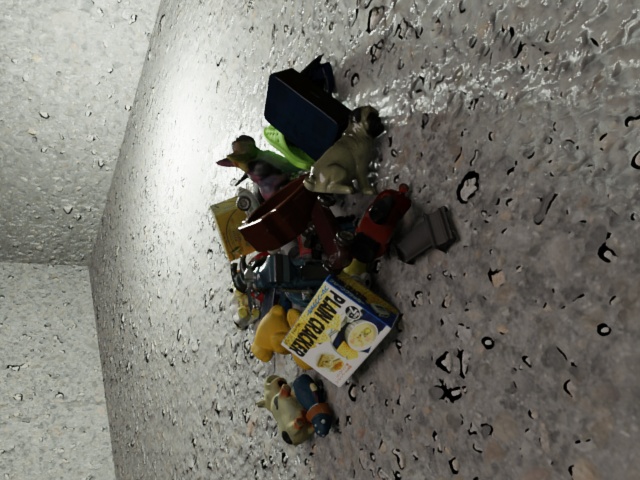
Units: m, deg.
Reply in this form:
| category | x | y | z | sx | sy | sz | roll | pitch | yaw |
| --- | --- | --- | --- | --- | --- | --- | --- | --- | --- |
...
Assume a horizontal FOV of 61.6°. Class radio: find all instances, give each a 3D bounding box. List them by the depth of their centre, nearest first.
| category | x | y | z | sx | sy | sz | roll | pitch | yaw |
| --- | --- | --- | --- | --- | --- | --- | --- | --- | --- |
| radio | -0.029 | -0.287 | 1.257 | 0.230 | 0.073 | 0.131 | 42 | 138 | 22 |

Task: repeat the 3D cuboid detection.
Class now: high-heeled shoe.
| category | x | y | z | sx | sy | sz | roll | pitch | yaw |
| --- | --- | --- | --- | --- | --- | --- | --- | --- | --- |
| high-heeled shoe | -0.143 | -0.135 | 1.529 | 0.145 | 0.086 | 0.249 | -39 | 70 | 1 |

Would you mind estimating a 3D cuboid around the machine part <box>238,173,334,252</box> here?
| category | x | y | z | sx | sy | sz | roll | pitch | yaw |
| --- | --- | --- | --- | --- | --- | --- | --- | --- | --- |
| machine part | -0.077 | -0.063 | 1.259 | 0.087 | 0.201 | 0.201 | 52 | 151 | -16 |

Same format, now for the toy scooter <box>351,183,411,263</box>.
| category | x | y | z | sx | sy | sz | roll | pitch | yaw |
| --- | --- | --- | --- | --- | --- | --- | --- | --- | --- |
| toy scooter | 0.126 | -0.042 | 1.058 | 0.075 | 0.135 | 0.183 | 32 | 141 | 10 |

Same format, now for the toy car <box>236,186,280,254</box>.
| category | x | y | z | sx | sy | sz | roll | pitch | yaw |
| --- | --- | --- | --- | --- | --- | --- | --- | --- | --- |
| toy car | -0.164 | -0.053 | 1.428 | 0.201 | 0.056 | 0.073 | 62 | -177 | -9 |

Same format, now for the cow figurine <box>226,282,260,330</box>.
| category | x | y | z | sx | sy | sz | roll | pitch | yaw |
| --- | --- | --- | --- | --- | --- | --- | --- | --- | --- |
| cow figurine | -0.235 | 0.175 | 1.592 | 0.098 | 0.068 | 0.167 | -53 | 44 | 47 |

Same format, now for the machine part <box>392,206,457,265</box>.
| category | x | y | z | sx | sy | sz | roll | pitch | yaw |
| --- | --- | --- | --- | --- | --- | --- | --- | --- | --- |
| machine part | 0.194 | 0.000 | 1.002 | 0.139 | 0.039 | 0.084 | -38 | 59 | 45 |

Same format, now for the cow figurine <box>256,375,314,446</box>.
| category | x | y | z | sx | sy | sz | roll | pitch | yaw |
| --- | --- | --- | --- | --- | --- | --- | --- | --- | --- |
| cow figurine | -0.085 | 0.413 | 1.318 | 0.127 | 0.085 | 0.195 | -59 | 42 | 24 |

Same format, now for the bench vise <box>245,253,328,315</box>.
| category | x | y | z | sx | sy | sz | roll | pitch | yaw |
| --- | --- | --- | --- | --- | --- | --- | --- | --- | --- |
| bench vise | -0.066 | 0.105 | 1.254 | 0.240 | 0.224 | 0.129 | 106 | 150 | -68 |

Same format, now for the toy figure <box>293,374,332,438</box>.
| category | x | y | z | sx | sy | sz | roll | pitch | yaw |
| --- | --- | --- | --- | --- | --- | --- | --- | --- | --- |
| toy figure | -0.012 | 0.379 | 1.231 | 0.155 | 0.058 | 0.064 | 56 | 159 | 39 |

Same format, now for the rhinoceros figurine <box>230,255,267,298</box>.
| category | x | y | z | sx | sy | sz | roll | pitch | yaw |
| --- | --- | --- | --- | --- | --- | --- | --- | --- | --- |
| rhinoceros figurine | -0.177 | 0.096 | 1.399 | 0.190 | 0.073 | 0.112 | -18 | 68 | 57 |

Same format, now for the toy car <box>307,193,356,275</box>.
| category | x | y | z | sx | sy | sz | roll | pitch | yaw |
| --- | --- | --- | --- | --- | --- | --- | --- | --- | --- |
| toy car | 0.023 | -0.016 | 1.088 | 0.202 | 0.053 | 0.089 | -113 | 34 | -52 |

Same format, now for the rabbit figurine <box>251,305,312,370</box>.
| category | x | y | z | sx | sy | sz | roll | pitch | yaw |
| --- | --- | --- | --- | --- | --- | --- | --- | --- | --- |
| rabbit figurine | -0.060 | 0.239 | 1.303 | 0.173 | 0.122 | 0.162 | 31 | 102 | 39 |

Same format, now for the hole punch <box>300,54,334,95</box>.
| category | x | y | z | sx | sy | sz | roll | pitch | yaw |
| --- | --- | --- | --- | --- | --- | --- | --- | --- | --- |
| hole punch | -0.018 | -0.386 | 1.352 | 0.142 | 0.092 | 0.116 | -28 | 32 | 55 |

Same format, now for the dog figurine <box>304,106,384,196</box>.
| category | x | y | z | sx | sy | sz | roll | pitch | yaw |
| --- | --- | --- | --- | --- | --- | --- | --- | --- | --- |
| dog figurine | 0.048 | -0.193 | 1.139 | 0.121 | 0.172 | 0.190 | 10 | 101 | 46 |

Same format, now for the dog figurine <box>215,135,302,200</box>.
| category | x | y | z | sx | sy | sz | roll | pitch | yaw |
| --- | --- | --- | --- | --- | --- | --- | --- | --- | --- |
| dog figurine | -0.156 | -0.169 | 1.390 | 0.108 | 0.219 | 0.191 | -10 | 76 | 59 |

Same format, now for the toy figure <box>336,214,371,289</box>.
| category | x | y | z | sx | sy | sz | roll | pitch | yaw |
| --- | --- | --- | --- | --- | --- | --- | --- | --- | --- |
| toy figure | 0.061 | 0.039 | 1.155 | 0.089 | 0.082 | 0.180 | 122 | 138 | -75 |

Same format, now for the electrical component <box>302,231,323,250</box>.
| category | x | y | z | sx | sy | sz | roll | pitch | yaw |
| --- | --- | --- | --- | --- | --- | --- | --- | --- | --- |
| electrical component | -0.001 | -0.004 | 1.246 | 0.078 | 0.102 | 0.045 | 8 | 102 | 34 |

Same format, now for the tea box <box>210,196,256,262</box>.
| category | x | y | z | sx | sy | sz | roll | pitch | yaw |
| --- | --- | --- | --- | --- | --- | --- | --- | --- | --- |
| tea box | -0.245 | -0.032 | 1.546 | 0.068 | 0.098 | 0.169 | 51 | 160 | 49 |

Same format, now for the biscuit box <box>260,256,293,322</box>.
| category | x | y | z | sx | sy | sz | roll | pitch | yaw |
| --- | --- | --- | --- | --- | --- | --- | --- | --- | --- |
| biscuit box | -0.111 | 0.145 | 1.414 | 0.063 | 0.059 | 0.202 | 10 | 93 | 56 |
